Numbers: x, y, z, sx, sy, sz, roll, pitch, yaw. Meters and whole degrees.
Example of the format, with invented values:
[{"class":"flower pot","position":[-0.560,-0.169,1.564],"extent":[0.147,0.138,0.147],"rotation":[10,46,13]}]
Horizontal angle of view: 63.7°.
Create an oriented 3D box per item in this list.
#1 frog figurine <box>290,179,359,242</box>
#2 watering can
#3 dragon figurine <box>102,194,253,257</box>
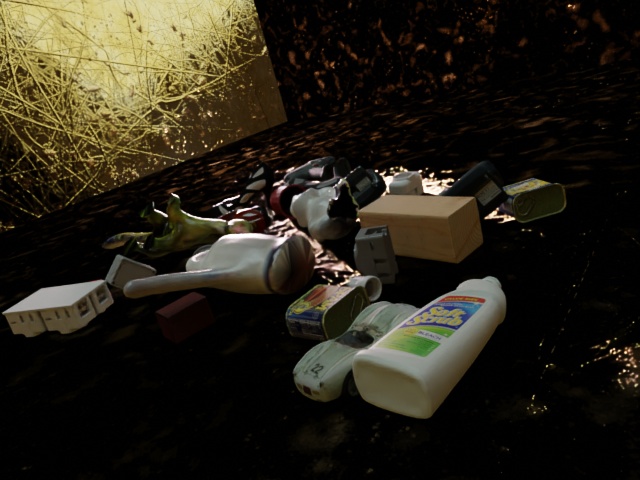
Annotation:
[{"class":"frog figurine","position":[0.004,-0.058,1.156],"extent":[0.121,0.140,0.158],"rotation":[28,-31,-36]},{"class":"watering can","position":[-0.147,0.051,0.904],"extent":[0.224,0.103,0.351],"rotation":[2,13,25]},{"class":"dragon figurine","position":[-0.307,0.000,1.187],"extent":[0.241,0.124,0.407],"rotation":[19,-21,-42]}]
